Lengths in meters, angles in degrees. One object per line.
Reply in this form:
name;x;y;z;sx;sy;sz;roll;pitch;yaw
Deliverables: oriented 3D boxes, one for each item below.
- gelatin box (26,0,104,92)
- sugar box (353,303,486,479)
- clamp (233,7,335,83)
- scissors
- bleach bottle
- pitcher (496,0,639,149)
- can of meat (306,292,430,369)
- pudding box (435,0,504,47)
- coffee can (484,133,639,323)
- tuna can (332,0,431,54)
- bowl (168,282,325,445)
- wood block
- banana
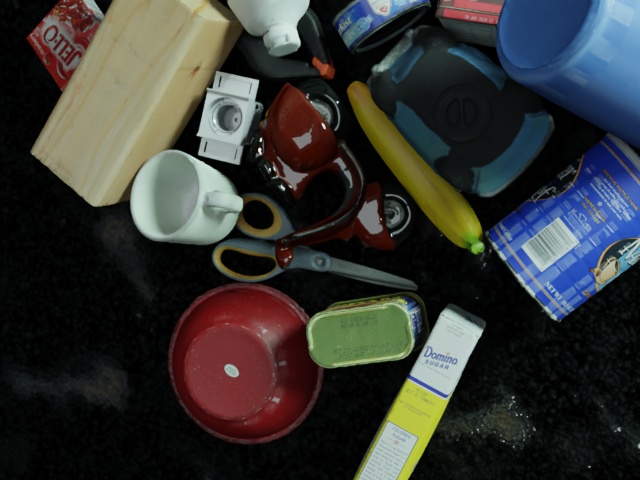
gelatin box;-0.240;-0.194;1.046;0.073;0.030;0.089;-44;59;13
sugar box;0.092;0.147;0.966;0.048;0.093;0.176;30;99;9
clamp;-0.053;-0.213;1.013;0.171;0.039;0.120;27;103;13
scissors;-0.007;0.001;1.023;0.202;0.016;0.096;-1;92;13
bleach bottle;-0.054;-0.290;0.963;0.103;0.067;0.251;-23;74;38
pitcher;0.250;-0.141;0.832;0.149;0.242;0.145;-15;65;52
can of meat;0.044;0.084;0.980;0.102;0.084;0.057;-9;90;14
pudding box;0.152;-0.193;0.926;0.090;0.113;0.039;13;92;12
coffee can;0.229;-0.011;0.922;0.140;0.102;0.103;-40;83;12
tuna can;0.056;-0.204;0.963;0.086;0.086;0.034;-31;88;13
bowl;-0.079;0.123;1.026;0.162;0.055;0.162;1;93;13
wood block;-0.170;-0.142;0.998;0.090;0.090;0.206;39;110;12
banana;0.092;-0.063;0.971;0.037;0.069;0.198;-36;74;-7
